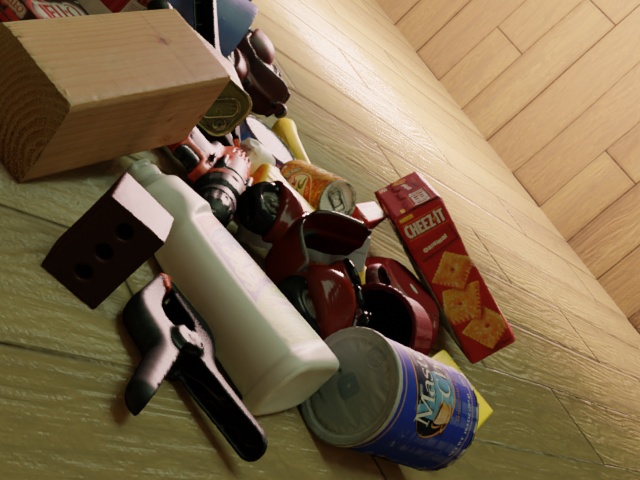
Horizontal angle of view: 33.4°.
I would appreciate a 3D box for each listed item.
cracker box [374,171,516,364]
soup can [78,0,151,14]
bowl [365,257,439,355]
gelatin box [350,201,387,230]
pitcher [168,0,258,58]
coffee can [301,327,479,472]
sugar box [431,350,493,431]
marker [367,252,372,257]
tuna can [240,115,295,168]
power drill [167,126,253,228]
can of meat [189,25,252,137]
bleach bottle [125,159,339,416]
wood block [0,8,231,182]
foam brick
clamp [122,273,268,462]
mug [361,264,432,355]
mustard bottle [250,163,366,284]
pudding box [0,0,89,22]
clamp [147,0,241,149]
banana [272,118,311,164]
[{"bbox_3d":[0.157,0.030,1.356,0.213,0.072,0.164,61,1,-16],"label":"cracker box"},{"bbox_3d":[-0.222,-0.257,1.149,0.068,0.102,0.068,42,17,-17],"label":"soup can"},{"bbox_3d":[0.090,0.073,1.263,0.162,0.055,0.162,43,17,-17],"label":"bowl"},{"bbox_3d":[0.037,-0.012,1.288,0.030,0.073,0.089,51,16,7],"label":"gelatin box"},{"bbox_3d":[-0.198,-0.308,1.268,0.242,0.145,0.149,38,22,-19],"label":"pitcher"},{"bbox_3d":[0.063,0.144,0.948,0.140,0.103,0.103,29,25,-48],"label":"coffee can"},{"bbox_3d":[0.125,0.176,1.131,0.093,0.048,0.176,51,16,9],"label":"sugar box"},{"bbox_3d":[0.035,-0.013,1.382,0.020,0.020,0.121,25,28,-52],"label":"marker"},{"bbox_3d":[-0.071,-0.112,1.317,0.086,0.034,0.086,42,17,-17],"label":"tuna can"},{"bbox_3d":[-0.147,-0.095,1.055,0.187,0.057,0.184,46,15,-13],"label":"power drill"},{"bbox_3d":[-0.122,-0.164,1.071,0.102,0.057,0.084,40,14,-33],"label":"can of meat"},{"bbox_3d":[-0.091,0.029,0.900,0.251,0.068,0.102,51,16,18],"label":"bleach bottle"},{"bbox_3d":[-0.181,-0.126,0.887,0.091,0.090,0.205,50,33,10],"label":"wood block"},{"bbox_3d":[-0.153,0.000,0.779,0.053,0.078,0.051,43,16,-14],"label":"foam brick"},{"bbox_3d":[-0.109,0.082,0.771,0.120,0.039,0.172,36,14,-47],"label":"clamp"},{"bbox_3d":[0.065,0.083,1.101,0.081,0.093,0.117,20,59,-67],"label":"mug"},{"bbox_3d":[-0.008,0.002,1.172,0.191,0.058,0.096,43,11,-14],"label":"mustard bottle"},{"bbox_3d":[-0.257,-0.204,1.053,0.090,0.039,0.113,50,17,7],"label":"pudding box"},{"bbox_3d":[-0.125,-0.195,1.185,0.164,0.036,0.210,-70,148,-54],"label":"clamp"},{"bbox_3d":[-0.036,-0.114,1.414,0.069,0.037,0.198,57,7,-44],"label":"banana"}]
